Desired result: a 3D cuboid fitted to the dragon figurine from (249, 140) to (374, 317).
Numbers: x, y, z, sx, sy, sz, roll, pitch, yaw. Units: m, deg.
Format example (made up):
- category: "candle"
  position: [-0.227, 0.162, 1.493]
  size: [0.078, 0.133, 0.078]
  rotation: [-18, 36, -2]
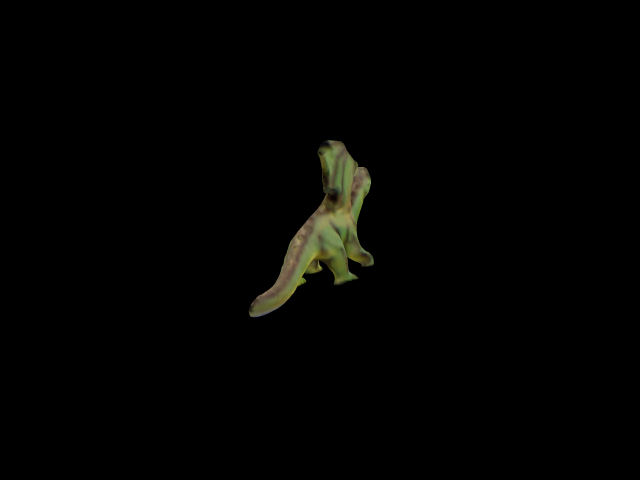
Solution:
- category: "dragon figurine"
  position: [0.003, -0.043, 0.850]
  size: [0.122, 0.241, 0.414]
  rotation: [4, 12, 23]
